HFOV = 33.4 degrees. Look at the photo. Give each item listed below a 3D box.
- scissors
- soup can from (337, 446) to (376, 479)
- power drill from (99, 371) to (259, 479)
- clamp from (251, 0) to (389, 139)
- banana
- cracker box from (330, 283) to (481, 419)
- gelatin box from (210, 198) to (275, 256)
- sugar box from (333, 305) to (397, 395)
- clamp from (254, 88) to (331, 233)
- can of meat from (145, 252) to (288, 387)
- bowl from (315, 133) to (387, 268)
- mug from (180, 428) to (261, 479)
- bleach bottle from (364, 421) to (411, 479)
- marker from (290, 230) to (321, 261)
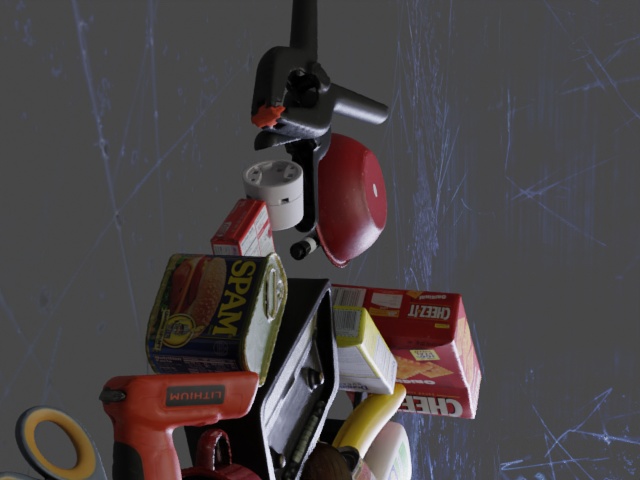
[{"bbox_3d":[-0.120,0.164,0.657,0.201,0.016,0.096,28,45,-41],"label":"scissors"},{"bbox_3d":[0.036,0.275,1.114,0.102,0.069,0.068,58,29,-20],"label":"soup can"},{"bbox_3d":[-0.079,0.183,0.723,0.184,0.057,0.187,3,80,-29],"label":"power drill"},{"bbox_3d":[-0.015,-0.165,1.044,0.164,0.036,0.209,61,34,-6],"label":"clamp"},{"bbox_3d":[0.040,0.242,1.188,0.069,0.037,0.197,33,68,-33],"label":"banana"},{"bbox_3d":[0.099,0.138,1.282,0.213,0.164,0.072,68,31,-53],"label":"cracker box"},{"bbox_3d":[-0.066,0.019,0.948,0.073,0.030,0.089,-62,148,-54],"label":"gelatin box"},{"bbox_3d":[0.021,0.118,1.143,0.176,0.093,0.048,57,39,-64],"label":"sugar box"},{"bbox_3d":[-0.023,-0.106,1.067,0.120,0.039,0.171,65,25,-47],"label":"clamp"},{"bbox_3d":[-0.079,0.058,0.813,0.057,0.084,0.102,71,26,-49],"label":"can of meat"},{"bbox_3d":[0.036,-0.052,1.195,0.162,0.055,0.162,-8,90,-72],"label":"bowl"},{"bbox_3d":[-0.082,0.203,0.814,0.081,0.093,0.117,19,69,-78],"label":"mug"},{"bbox_3d":[0.065,0.325,1.320,0.250,0.068,0.102,-61,146,-67],"label":"bleach bottle"},{"bbox_3d":[-0.008,0.001,1.162,0.121,0.020,0.020,-36,126,-70],"label":"marker"}]
